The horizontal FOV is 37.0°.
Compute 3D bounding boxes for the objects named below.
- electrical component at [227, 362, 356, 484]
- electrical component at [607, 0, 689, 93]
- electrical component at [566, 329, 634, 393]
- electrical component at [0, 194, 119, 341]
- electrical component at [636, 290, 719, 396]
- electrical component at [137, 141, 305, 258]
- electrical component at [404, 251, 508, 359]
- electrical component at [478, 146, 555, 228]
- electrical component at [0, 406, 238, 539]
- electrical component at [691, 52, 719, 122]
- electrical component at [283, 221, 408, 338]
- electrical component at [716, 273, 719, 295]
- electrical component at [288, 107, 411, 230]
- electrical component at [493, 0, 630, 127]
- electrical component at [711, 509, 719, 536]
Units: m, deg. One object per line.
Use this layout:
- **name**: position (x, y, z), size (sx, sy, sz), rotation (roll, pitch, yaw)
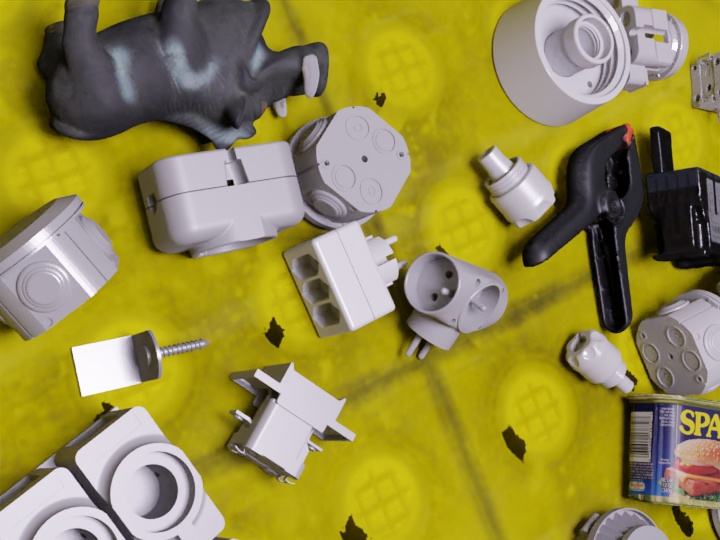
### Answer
- **electrical component**: position (-0.050, 0.099, 0.693), size (0.081, 0.042, 0.063), rotation (36, 68, -19)
- **electrical component**: position (0.237, -0.189, 0.905), size (0.057, 0.058, 0.078), rotation (0, 80, -27)
- **electrical component**: position (0.191, 0.075, 0.841), size (0.061, 0.035, 0.035), rotation (40, 64, -21)
- **electrical component**: position (-0.180, -0.002, 0.615), size (0.080, 0.080, 0.051), rotation (-47, 110, -28)
- **electrical component**: position (0.267, 0.060, 0.863), size (0.051, 0.080, 0.080), rotation (-23, 92, -26)
- **electrical component**: position (-0.087, -0.043, 0.690), size (0.095, 0.054, 0.059), rotation (-12, 87, -31)
- **electrical component**: position (0.059, 0.030, 0.761), size (0.079, 0.044, 0.077), rotation (-57, 147, 10)
- **electrical component**: position (0.116, -0.066, 0.819), size (0.062, 0.043, 0.043), rotation (47, 62, -14)
- **electrical component**: position (-0.121, 0.184, 0.624), size (0.105, 0.060, 0.186), rotation (-39, 101, -30)
- **electrical component**: position (0.333, -0.166, 0.966), size (0.064, 0.042, 0.081), rotation (7, 77, -27)
- **electrical component**: position (0.000, 0.000, 0.737), size (0.077, 0.047, 0.065), rotation (-26, 94, -31)
- **electrical component**: position (0.339, 0.025, 0.897), size (0.073, 0.052, 0.138), rotation (65, 24, -4)
- **electrical component**: position (-0.009, -0.070, 0.743), size (0.080, 0.051, 0.080), rotation (6, 78, -29)
- **electrical component**: position (0.167, -0.175, 0.859), size (0.108, 0.060, 0.108), rotation (6, 78, -29)
- **electrical component**: position (0.336, 0.197, 0.893), size (0.080, 0.051, 0.080), rotation (6, 78, -29)
